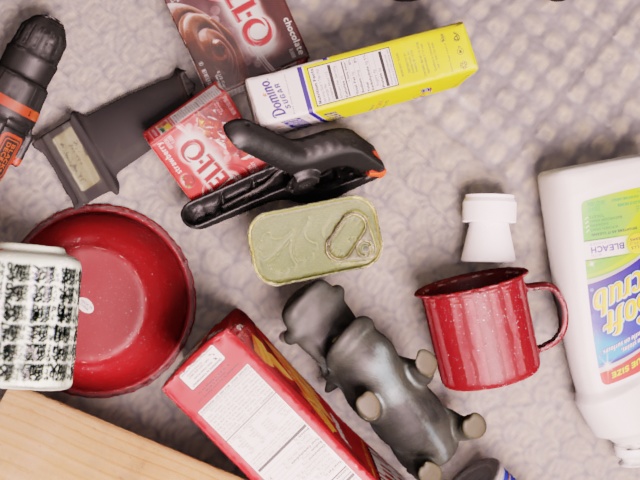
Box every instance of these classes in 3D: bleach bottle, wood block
[{"bbox_3d":[0.248,0.060,0.877,0.102,0.068,0.251,-11,93,-9],"label":"bleach bottle"},{"bbox_3d":[-0.151,0.193,0.803,0.206,0.091,0.090,19,71,16],"label":"wood block"}]

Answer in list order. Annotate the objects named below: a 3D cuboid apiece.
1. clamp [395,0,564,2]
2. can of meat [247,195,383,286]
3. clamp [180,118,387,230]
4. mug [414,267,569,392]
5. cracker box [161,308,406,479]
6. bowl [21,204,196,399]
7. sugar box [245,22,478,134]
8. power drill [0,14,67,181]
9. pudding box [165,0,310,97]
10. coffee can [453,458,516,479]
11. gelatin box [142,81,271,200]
[{"bbox_3d":[0.098,-0.264,0.885,0.210,0.036,0.164,-10,89,-3],"label":"clamp"},{"bbox_3d":[-0.006,0.001,0.853,0.102,0.084,0.057,-12,90,-3],"label":"can of meat"},{"bbox_3d":[-0.020,-0.061,0.835,0.171,0.120,0.039,-15,69,-25],"label":"clamp"},{"bbox_3d":[0.141,0.069,0.857,0.117,0.093,0.081,-13,95,2],"label":"mug"},{"bbox_3d":[-0.015,0.152,0.811,0.072,0.164,0.213,-45,91,-1],"label":"cracker box"},{"bbox_3d":[-0.182,0.050,0.859,0.162,0.055,0.162,0,89,-2],"label":"bowl"},{"bbox_3d":[0.030,-0.125,0.852,0.176,0.093,0.048,-18,90,-2],"label":"sugar box"},{"bbox_3d":[-0.283,-0.113,0.796,0.057,0.187,0.184,25,88,29],"label":"power drill"},{"bbox_3d":[-0.071,-0.180,0.875,0.090,0.039,0.113,-24,90,-3],"label":"pudding box"},{"bbox_3d":[0.154,0.259,0.849,0.140,0.103,0.103,45,87,-2],"label":"coffee can"},{"bbox_3d":[-0.087,-0.070,0.856,0.073,0.030,0.089,-35,126,-4],"label":"gelatin box"}]
